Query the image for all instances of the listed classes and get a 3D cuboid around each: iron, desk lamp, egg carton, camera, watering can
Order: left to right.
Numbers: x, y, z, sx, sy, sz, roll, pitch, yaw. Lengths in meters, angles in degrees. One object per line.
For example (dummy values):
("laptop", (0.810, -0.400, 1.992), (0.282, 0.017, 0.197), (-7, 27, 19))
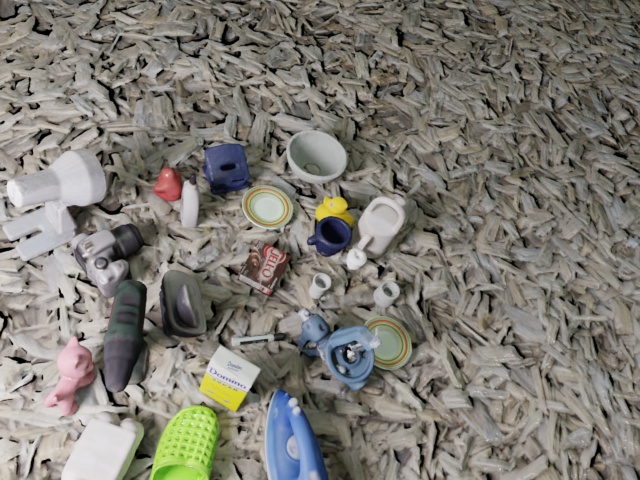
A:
("desk lamp", (-0.558, -0.080, 1.203), (0.204, 0.213, 0.118), (-33, 74, -31))
("egg carton", (-0.400, 0.396, 1.057), (0.107, 0.069, 0.150), (21, 56, -5))
("camera", (-0.447, 0.026, 1.243), (0.137, 0.100, 0.143), (-34, 75, -31))
("iron", (-0.044, 0.400, 1.126), (0.119, 0.141, 0.258), (-6, 62, -21))
("watering can", (0.152, -0.048, 1.426), (0.101, 0.194, 0.173), (20, 56, -5))

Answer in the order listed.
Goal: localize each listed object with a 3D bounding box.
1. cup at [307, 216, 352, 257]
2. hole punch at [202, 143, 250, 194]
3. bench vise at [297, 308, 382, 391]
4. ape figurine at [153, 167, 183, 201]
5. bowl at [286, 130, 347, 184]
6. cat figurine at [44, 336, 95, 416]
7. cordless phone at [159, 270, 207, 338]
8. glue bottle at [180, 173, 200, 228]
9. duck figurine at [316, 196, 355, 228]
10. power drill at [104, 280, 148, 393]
("cup", (0.013, 0.005, 1.409), (0.118, 0.095, 0.091), (-19, 67, -26))
("hole punch", (-0.232, -0.180, 1.442), (0.109, 0.091, 0.101), (-15, 66, -25))
("bench vise", (0.037, 0.221, 1.212), (0.207, 0.219, 0.121), (27, 56, -1))
("ape figurine", (-0.363, -0.141, 1.375), (0.078, 0.092, 0.076), (-26, 71, -29))
("bowl", (-0.016, -0.210, 1.541), (0.168, 0.074, 0.167), (8, 58, -13))
("cat figurine", (-0.474, 0.255, 1.087), (0.067, 0.117, 0.128), (21, 56, -5))
("cordless phone", (-0.282, 0.114, 1.193), (0.094, 0.185, 0.147), (-9, 63, -22))
("glue bottle", (-0.299, -0.101, 1.324), (0.037, 0.173, 0.078), (-5, 62, -20))
("duck figurine", (0.046, -0.074, 1.472), (0.104, 0.086, 0.077), (30, 56, 1))
("power drill", (-0.371, 0.204, 1.097), (0.076, 0.208, 0.229), (5, 59, -15))
